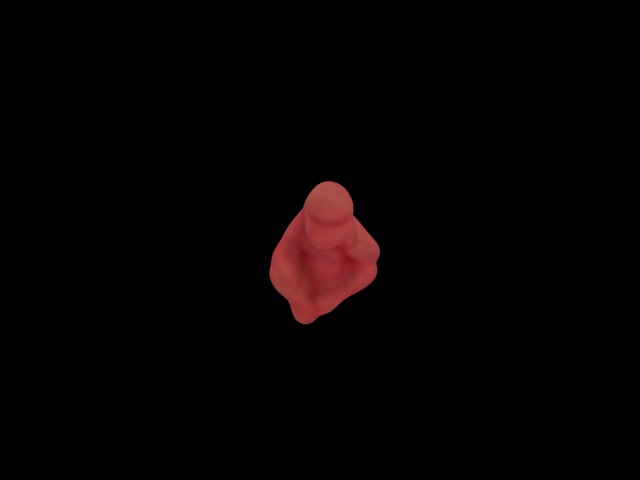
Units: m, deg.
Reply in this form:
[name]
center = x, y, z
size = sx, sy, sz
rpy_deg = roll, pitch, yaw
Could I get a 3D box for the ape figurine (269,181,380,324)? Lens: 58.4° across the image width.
[ape figurine]
center = 0.004, 0.001, 0.400
size = 0.077, 0.092, 0.076
rpy_deg = 2, 40, 2
